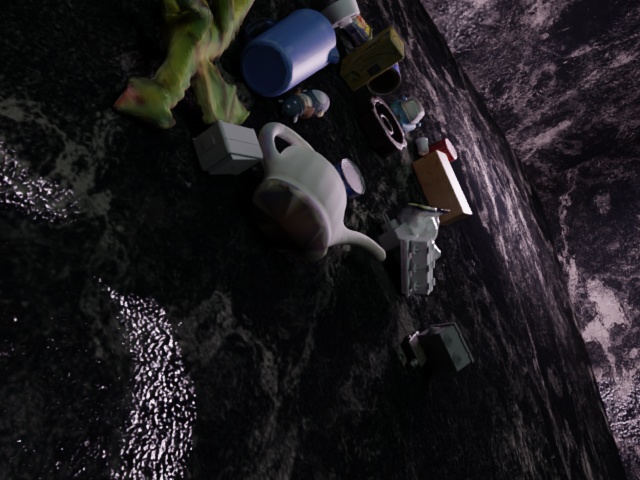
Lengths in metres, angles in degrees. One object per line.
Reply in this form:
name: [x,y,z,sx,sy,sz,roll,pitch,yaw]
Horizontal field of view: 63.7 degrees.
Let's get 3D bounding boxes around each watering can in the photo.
watering can: [0.003,-0.044,0.880,0.344,0.103,0.229,51,32,-17]

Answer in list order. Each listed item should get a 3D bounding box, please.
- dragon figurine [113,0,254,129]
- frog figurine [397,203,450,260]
dragon figurine: [-0.165,-0.287,0.807,0.418,0.122,0.238,-47,138,-51]
frog figurine: [0.243,-0.007,1.261,0.137,0.123,0.159,-1,103,-67]
